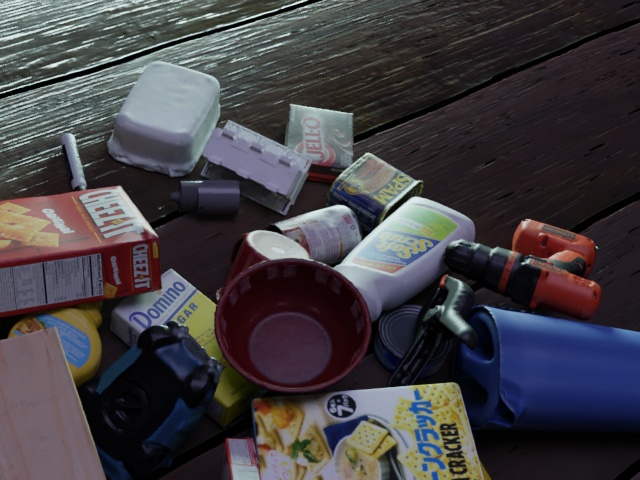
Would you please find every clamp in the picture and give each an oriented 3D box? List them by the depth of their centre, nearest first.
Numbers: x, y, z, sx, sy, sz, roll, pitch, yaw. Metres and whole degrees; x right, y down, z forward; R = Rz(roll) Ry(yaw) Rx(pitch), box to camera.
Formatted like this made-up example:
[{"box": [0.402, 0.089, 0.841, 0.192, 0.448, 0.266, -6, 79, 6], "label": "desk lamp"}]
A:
[{"box": [0.124, 0.100, 1.160, 0.039, 0.120, 0.171, 49, 23, -12], "label": "clamp"}]

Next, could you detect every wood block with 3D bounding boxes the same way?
[{"box": [-0.252, 0.196, 0.952, 0.090, 0.091, 0.206, -14, 73, -27], "label": "wood block"}]

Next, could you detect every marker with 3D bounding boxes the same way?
[{"box": [-0.300, -0.084, 1.311, 0.020, 0.020, 0.121, -6, 49, -21], "label": "marker"}]

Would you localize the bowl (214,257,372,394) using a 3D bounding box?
[{"box": [-0.029, 0.098, 1.104, 0.162, 0.055, 0.162, 2, 54, -4], "label": "bowl"}]

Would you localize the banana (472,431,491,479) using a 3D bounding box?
[{"box": [0.190, 0.275, 1.081, 0.069, 0.037, 0.198, -21, 55, -28], "label": "banana"}]

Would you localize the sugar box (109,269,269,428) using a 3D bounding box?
[{"box": [-0.133, 0.112, 1.146, 0.176, 0.048, 0.093, 38, 48, 19], "label": "sugar box"}]

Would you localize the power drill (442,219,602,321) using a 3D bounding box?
[{"box": [0.251, 0.028, 1.276, 0.184, 0.057, 0.187, 22, 22, 15], "label": "power drill"}]

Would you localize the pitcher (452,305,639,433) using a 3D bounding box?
[{"box": [0.274, 0.143, 1.176, 0.242, 0.145, 0.149, 7, 75, -14], "label": "pitcher"}]

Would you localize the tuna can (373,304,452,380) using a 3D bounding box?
[{"box": [0.105, 0.116, 1.214, 0.086, 0.034, 0.086, 8, 45, -8], "label": "tuna can"}]

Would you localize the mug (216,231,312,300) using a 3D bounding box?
[{"box": [-0.065, 0.037, 1.196, 0.093, 0.082, 0.117, 5, 30, -37], "label": "mug"}]

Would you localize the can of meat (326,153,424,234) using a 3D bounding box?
[{"box": [0.069, -0.057, 1.359, 0.084, 0.057, 0.101, 33, 47, 20], "label": "can of meat"}]

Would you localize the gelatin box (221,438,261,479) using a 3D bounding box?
[{"box": [-0.075, 0.238, 0.999, 0.030, 0.073, 0.089, 3, 19, -11], "label": "gelatin box"}]

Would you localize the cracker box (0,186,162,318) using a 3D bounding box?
[{"box": [-0.296, 0.008, 1.148, 0.213, 0.072, 0.164, -10, 27, -22], "label": "cracker box"}]

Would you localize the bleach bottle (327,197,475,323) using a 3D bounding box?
[{"box": [0.086, 0.035, 1.239, 0.103, 0.068, 0.250, 26, 36, 19], "label": "bleach bottle"}]

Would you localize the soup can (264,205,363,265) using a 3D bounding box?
[{"box": [-0.008, 0.002, 1.272, 0.102, 0.069, 0.068, -17, 53, -29], "label": "soup can"}]

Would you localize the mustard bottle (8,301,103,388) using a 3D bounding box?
[{"box": [-0.279, 0.123, 1.087, 0.096, 0.058, 0.191, 26, 46, 7], "label": "mustard bottle"}]

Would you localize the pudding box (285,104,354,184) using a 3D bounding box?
[{"box": [-0.002, -0.127, 1.418, 0.090, 0.039, 0.113, 8, 45, -7], "label": "pudding box"}]
